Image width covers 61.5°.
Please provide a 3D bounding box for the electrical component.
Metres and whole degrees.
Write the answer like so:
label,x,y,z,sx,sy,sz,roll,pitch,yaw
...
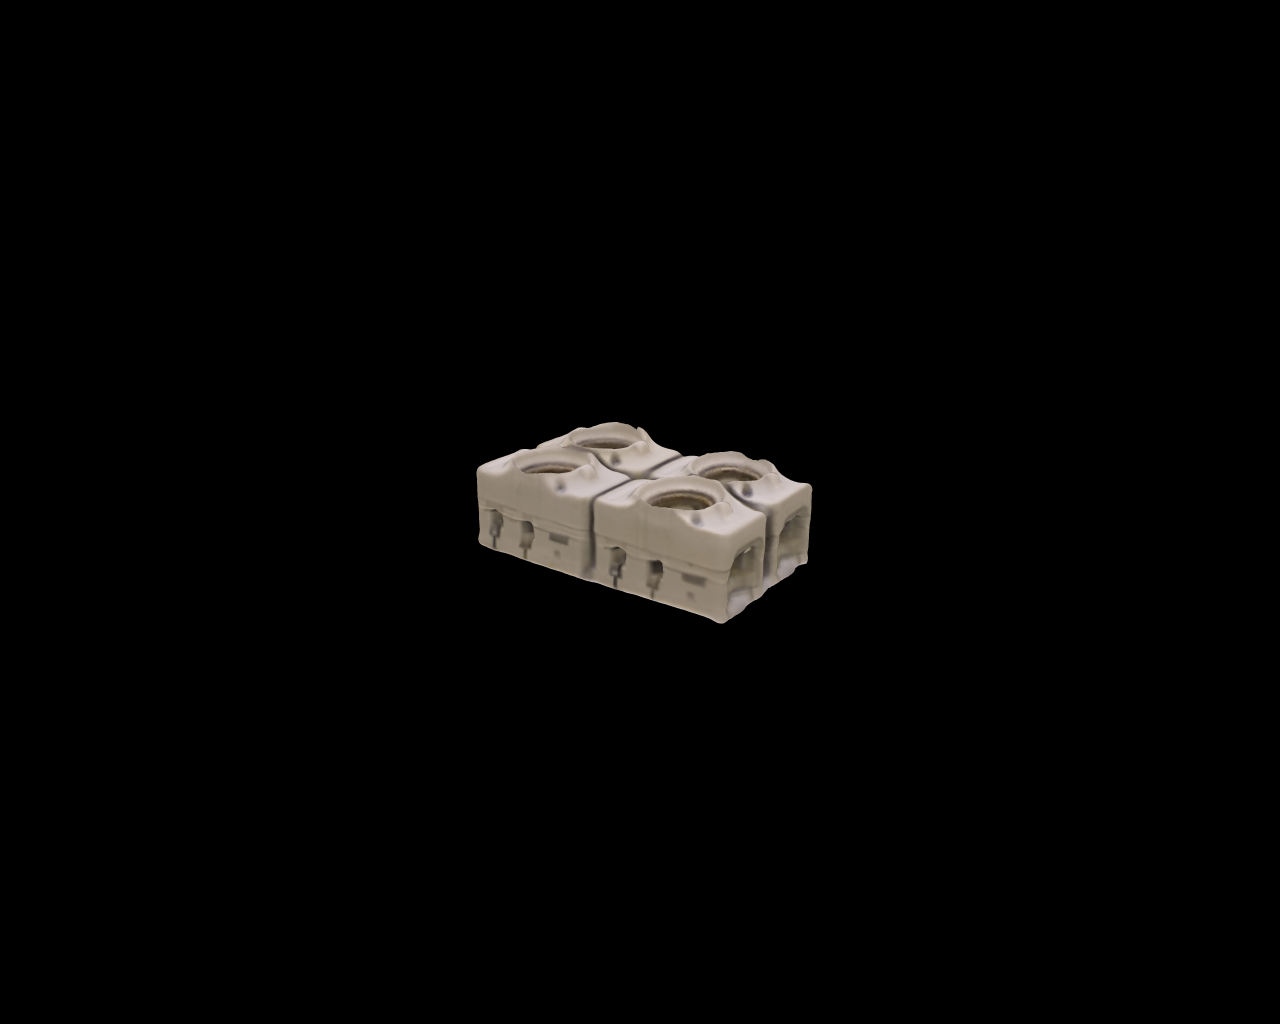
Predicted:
label,x,y,z,sx,sy,sz,roll,pitch,yaw
electrical component,0.001,-0.003,0.650,0.186,0.060,0.105,16,27,34
